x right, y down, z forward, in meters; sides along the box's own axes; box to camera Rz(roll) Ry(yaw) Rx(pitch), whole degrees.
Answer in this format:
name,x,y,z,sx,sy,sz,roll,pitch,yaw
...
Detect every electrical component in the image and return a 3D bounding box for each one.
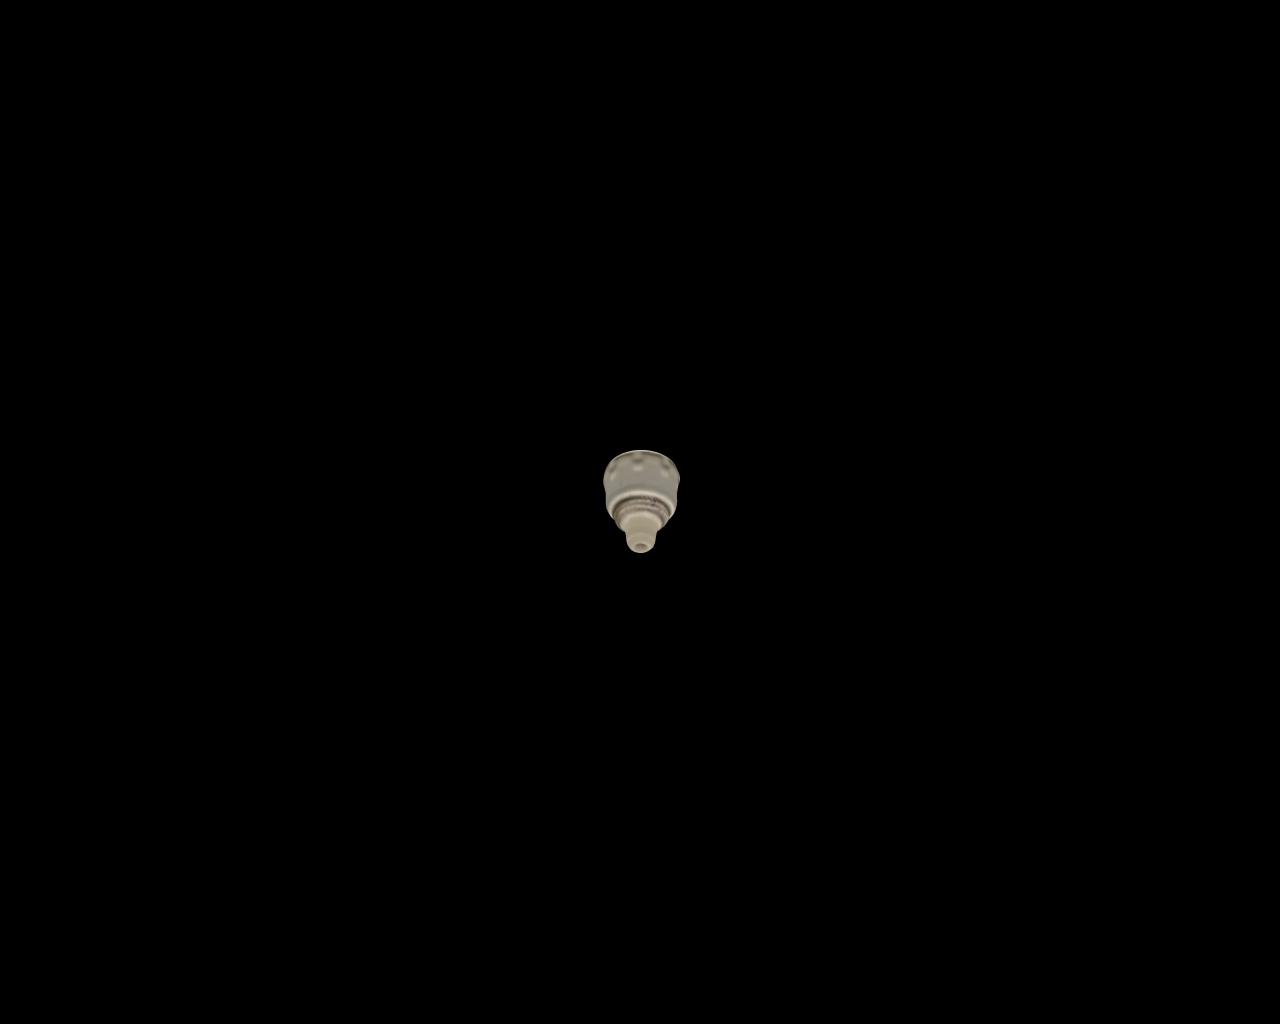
name,x,y,z,sx,sy,sz,roll,pitch,yaw
electrical component,0.001,-0.003,0.650,0.048,0.062,0.048,0,-37,0
